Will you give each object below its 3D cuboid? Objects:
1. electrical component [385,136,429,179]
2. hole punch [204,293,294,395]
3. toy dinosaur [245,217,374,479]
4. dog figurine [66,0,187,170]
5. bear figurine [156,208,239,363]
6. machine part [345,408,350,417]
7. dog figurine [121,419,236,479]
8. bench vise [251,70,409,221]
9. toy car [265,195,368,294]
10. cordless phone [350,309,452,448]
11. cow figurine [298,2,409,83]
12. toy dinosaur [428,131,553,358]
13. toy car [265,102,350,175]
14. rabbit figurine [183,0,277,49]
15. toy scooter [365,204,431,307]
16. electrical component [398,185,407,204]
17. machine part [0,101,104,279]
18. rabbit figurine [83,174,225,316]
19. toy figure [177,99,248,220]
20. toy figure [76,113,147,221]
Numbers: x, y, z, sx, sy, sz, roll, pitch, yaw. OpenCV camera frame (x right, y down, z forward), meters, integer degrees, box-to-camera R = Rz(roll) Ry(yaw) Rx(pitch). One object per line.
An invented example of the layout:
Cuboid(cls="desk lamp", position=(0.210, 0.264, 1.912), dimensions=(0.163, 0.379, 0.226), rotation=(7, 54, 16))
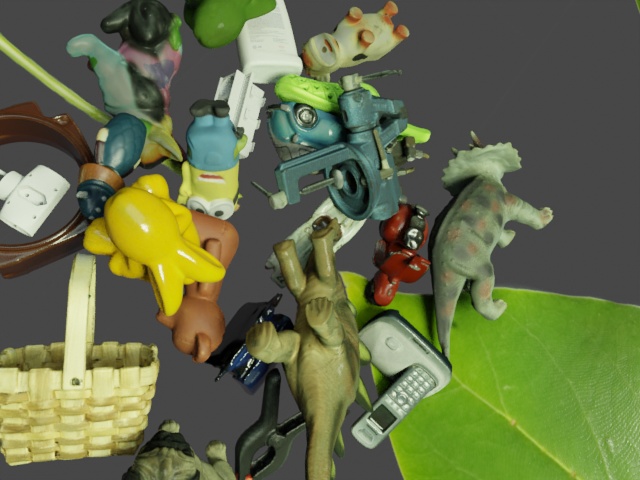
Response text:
Cuboid(cls="electrical component", position=(0.129, -0.136, 0.893), dimensions=(0.078, 0.102, 0.045), rotation=(-11, 76, -24))
Cuboid(cls="hole punch", position=(-0.087, 0.153, 0.747), dimensions=(0.092, 0.116, 0.142), rotation=(44, 68, -13))
Cuboid(cls="toy dinosaur", position=(0.004, 0.147, 0.661), dimensions=(0.471, 0.105, 0.198), rotation=(-80, 148, -45))
Cuboid(cls="dog figurine", position=(-0.242, -0.210, 0.782), dimensions=(0.191, 0.108, 0.219), rotation=(-36, 94, -6))
Cuboid(cls="bear figurine", position=(-0.183, 0.063, 0.735), dimensions=(0.132, 0.120, 0.196), rotation=(16, 78, -11))
Cuboid(cls="machine part", position=(0.014, 0.195, 0.801), dimensions=(0.084, 0.039, 0.139), rotation=(-5, 81, -8))
Cuboid(cls="dog figurine", position=(-0.154, 0.301, 0.642), dimensions=(0.172, 0.190, 0.121), rotation=(29, 70, -12))
Cuboid(cls="bench vise", position=(0.027, -0.115, 0.765), dimensions=(0.241, 0.129, 0.223), rotation=(-24, 120, -27))
Cuboid(cls="toy car", position=(-0.002, -0.003, 0.840), dimensions=(0.073, 0.056, 0.202), rotation=(45, 67, -4))
Cuboid(cls="cordless phone", position=(0.092, 0.209, 0.815), dimensions=(0.146, 0.089, 0.184), rotation=(43, 88, -2))
Cuboid(cls="cow figurine", position=(0.046, -0.330, 0.916), dimensions=(0.195, 0.127, 0.085), rotation=(-29, 88, -37))
Cuboid(cls="toy dinosaur", position=(0.242, -0.008, 0.874), dimensions=(0.192, 0.131, 0.405), rotation=(37, 66, -13))
Cuboid(cls="toy car", position=(-0.017, -0.155, 0.858), dimensions=(0.161, 0.109, 0.103), rotation=(15, 95, -27))
Cuboid(cls="rabbit figurine", position=(-0.147, -0.351, 0.805), dimensions=(0.159, 0.121, 0.170), rotation=(-18, 58, 3))
Cuboid(cls="toy scooter", position=(0.131, 0.014, 0.839), dimensions=(0.075, 0.135, 0.184), rotation=(23, 69, -10))
Cuboid(cls="electrical component", position=(0.108, -0.076, 0.891), dimensions=(0.094, 0.063, 0.021), rotation=(6, 75, -18))
Cuboid(cls="machine part", position=(-0.395, -0.067, 0.710), dimensions=(0.201, 0.087, 0.201), rotation=(-27, 88, -23))
Cuboid(cls="rabbit figurine", position=(-0.191, 0.004, 0.596), dimensions=(0.122, 0.173, 0.162), rotation=(-35, 84, -16))
Cuboid(cls="toy figure", position=(-0.148, -0.109, 0.759), dimensions=(0.082, 0.180, 0.089), rotation=(17, 34, 17))
Cuboid(cls="toy figure", position=(-0.270, -0.091, 0.689), dimensions=(0.064, 0.058, 0.154), rotation=(28, 62, -23))
